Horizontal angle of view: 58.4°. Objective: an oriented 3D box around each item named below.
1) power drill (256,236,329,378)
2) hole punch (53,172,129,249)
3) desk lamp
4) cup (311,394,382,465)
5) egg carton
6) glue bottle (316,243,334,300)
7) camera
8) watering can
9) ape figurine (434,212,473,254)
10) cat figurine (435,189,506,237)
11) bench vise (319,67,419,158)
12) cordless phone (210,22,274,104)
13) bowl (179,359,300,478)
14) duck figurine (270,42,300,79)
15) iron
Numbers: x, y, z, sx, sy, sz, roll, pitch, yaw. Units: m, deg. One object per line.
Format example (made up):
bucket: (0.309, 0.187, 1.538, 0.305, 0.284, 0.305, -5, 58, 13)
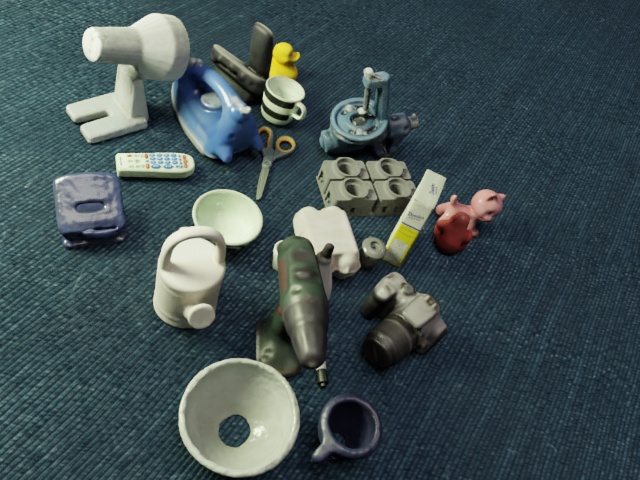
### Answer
power drill: (-0.039, 0.120, 0.850, 0.076, 0.208, 0.229, 5, 53, -16)
hole punch: (-0.372, -0.049, 0.934, 0.109, 0.091, 0.101, -8, 57, -25)
desk lamp: (-0.353, -0.306, 1.057, 0.204, 0.213, 0.117, -29, 68, -34)
cup: (0.024, 0.288, 0.819, 0.118, 0.095, 0.091, -33, 70, -36)
egg carton: (0.010, 0.004, 1.046, 0.107, 0.069, 0.150, -3, 55, -22)
glue bottle: (-0.008, 0.056, 0.932, 0.078, 0.173, 0.037, 36, 51, 9)
camera: (0.128, 0.139, 0.966, 0.137, 0.100, 0.143, -33, 70, -36)
watering can: (-0.189, 0.051, 0.857, 0.101, 0.194, 0.172, -25, 66, -33)
ape figurine: (0.271, -0.021, 1.146, 0.077, 0.092, 0.076, 35, 51, 8)
cat figurine: (0.318, -0.068, 1.182, 0.128, 0.117, 0.067, 8, 52, -14)
bench vise: (0.116, -0.274, 1.198, 0.208, 0.219, 0.121, -22, 64, -32)
cordless phone: (-0.158, -0.397, 1.215, 0.147, 0.185, 0.094, 36, 51, 9)
bowl: (-0.116, 0.257, 0.805, 0.168, 0.074, 0.167, 10, 52, -13)
duck figurine: (-0.095, -0.413, 1.316, 0.105, 0.086, 0.077, -2, 55, -21)
iron: (-0.216, -0.278, 1.133, 0.119, 0.141, 0.258, -29, 68, -34)
